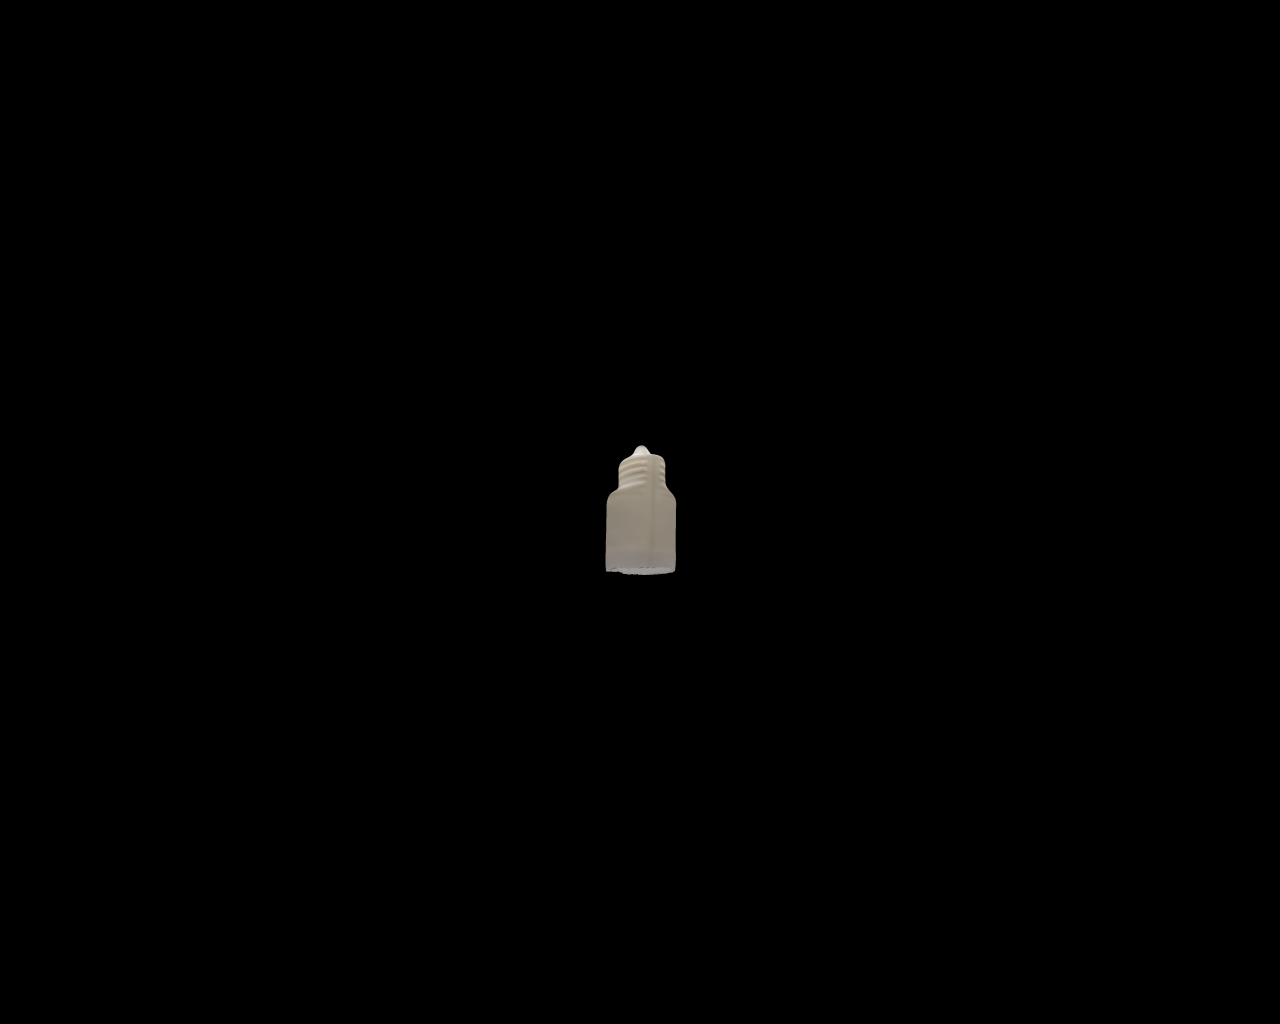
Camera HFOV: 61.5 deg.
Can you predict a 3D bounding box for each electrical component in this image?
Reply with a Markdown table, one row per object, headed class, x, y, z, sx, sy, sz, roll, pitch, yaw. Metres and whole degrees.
| class | x | y | z | sx | sy | sz | roll | pitch | yaw |
| --- | --- | --- | --- | --- | --- | --- | --- | --- | --- |
| electrical component | 0.001 | -0.003 | 0.650 | 0.043 | 0.081 | 0.043 | 0 | -11 | 0 |
